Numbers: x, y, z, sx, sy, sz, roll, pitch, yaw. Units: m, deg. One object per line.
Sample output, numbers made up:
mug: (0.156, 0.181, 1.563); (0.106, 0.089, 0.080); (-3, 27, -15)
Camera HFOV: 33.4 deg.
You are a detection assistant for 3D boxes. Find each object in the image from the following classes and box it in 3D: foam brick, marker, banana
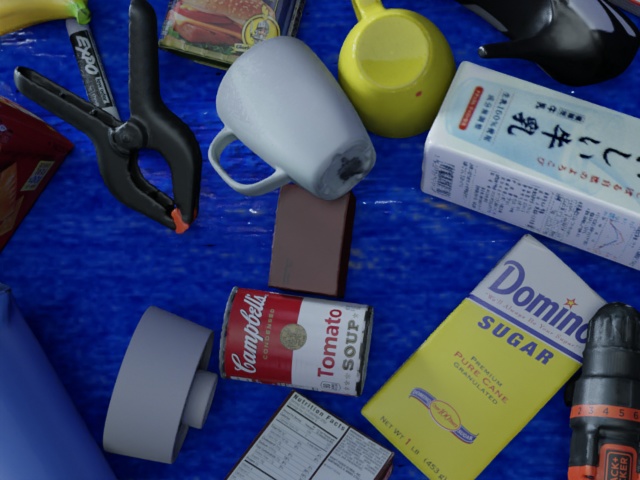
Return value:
foam brick: (-0.005, 0.001, 0.780); (0.053, 0.051, 0.078); (8, 87, 8)
marker: (-0.180, -0.142, 0.824); (0.020, 0.020, 0.121); (-19, 85, 5)
banana: (-0.250, -0.167, 0.810); (0.198, 0.069, 0.037); (-12, 120, 22)

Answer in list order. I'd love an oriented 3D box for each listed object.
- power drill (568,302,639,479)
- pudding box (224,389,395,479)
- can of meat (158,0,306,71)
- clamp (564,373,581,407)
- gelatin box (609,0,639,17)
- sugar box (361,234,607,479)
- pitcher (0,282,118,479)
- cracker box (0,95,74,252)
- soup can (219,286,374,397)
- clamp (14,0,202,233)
power drill: (0.256, 0.141, 0.696); (0.187, 0.057, 0.184); (8, 76, 3)
pudding box: (-0.014, 0.174, 0.749); (0.090, 0.039, 0.113); (30, 60, 19)
can of meat: (-0.063, -0.170, 0.795); (0.102, 0.057, 0.084); (16, 91, 8)
clamp: (0.295, 0.075, 0.748); (0.164, 0.036, 0.210); (35, 90, 4)
gelatin box: (0.229, -0.208, 0.776); (0.089, 0.030, 0.073); (28, 91, 7)
sugar box: (0.122, 0.089, 0.763); (0.093, 0.048, 0.176); (42, 93, 7)
pitcher: (-0.217, 0.163, 0.724); (0.144, 0.149, 0.243); (-31, 78, -20)
cracker box: (-0.284, -0.010, 0.756); (0.072, 0.164, 0.214); (34, 91, 9)
soup can: (-0.016, 0.073, 0.769); (0.102, 0.068, 0.068); (7, 87, 6)
clamp: (-0.132, -0.089, 0.785); (0.120, 0.039, 0.171); (-34, 102, 24)
